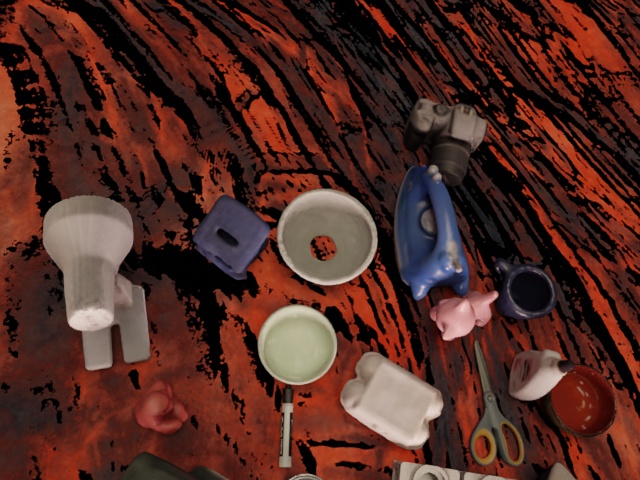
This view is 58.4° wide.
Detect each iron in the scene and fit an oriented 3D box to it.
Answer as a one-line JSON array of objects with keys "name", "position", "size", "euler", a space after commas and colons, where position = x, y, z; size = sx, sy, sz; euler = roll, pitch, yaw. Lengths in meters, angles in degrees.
[{"name": "iron", "position": [0.192, -0.036, 0.965], "size": [0.119, 0.141, 0.258], "euler": [-5, 71, -9]}]

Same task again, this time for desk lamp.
[{"name": "desk lamp", "position": [-0.314, 0.066, 0.824], "size": [0.118, 0.213, 0.203], "euler": [-10, 72, -10]}]

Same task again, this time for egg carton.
[{"name": "egg carton", "position": [0.111, 0.250, 0.889], "size": [0.150, 0.069, 0.107], "euler": [30, 69, 4]}]

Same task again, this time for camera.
[{"name": "camera", "position": [0.227, -0.177, 1.043], "size": [0.143, 0.101, 0.137], "euler": [16, 69, -1]}]

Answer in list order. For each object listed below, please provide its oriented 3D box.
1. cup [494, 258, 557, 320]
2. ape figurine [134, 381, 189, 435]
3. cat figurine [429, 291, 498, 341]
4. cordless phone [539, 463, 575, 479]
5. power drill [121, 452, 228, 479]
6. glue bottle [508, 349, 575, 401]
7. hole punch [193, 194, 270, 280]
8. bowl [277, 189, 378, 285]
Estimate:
[{"name": "cup", "position": [0.325, 0.087, 0.963], "size": [0.092, 0.095, 0.117], "euler": [-39, 79, -18]}, {"name": "ape figurine", "position": [-0.235, 0.243, 0.835], "size": [0.076, 0.092, 0.078], "euler": [-1, 70, -8]}, {"name": "cat figurine", "position": [0.233, 0.117, 0.928], "size": [0.128, 0.117, 0.067], "euler": [-25, 75, -15]}, {"name": "cordless phone", "position": [0.390, 0.397, 0.810], "size": [0.094, 0.185, 0.147], "euler": [-36, 78, -18]}, {"name": "power drill", "position": [-0.142, 0.351, 0.745], "size": [0.229, 0.208, 0.076], "euler": [26, 69, 3]}, {"name": "glue bottle", "position": [0.344, 0.202, 0.881], "size": [0.037, 0.173, 0.078], "euler": [14, 69, -2]}, {"name": "hole punch", "position": [-0.144, -0.003, 0.937], "size": [0.108, 0.091, 0.101], "euler": [36, 70, 6]}, {"name": "bowl", "position": [0.009, 0.003, 0.963], "size": [0.167, 0.074, 0.167], "euler": [2, 70, -6]}]
